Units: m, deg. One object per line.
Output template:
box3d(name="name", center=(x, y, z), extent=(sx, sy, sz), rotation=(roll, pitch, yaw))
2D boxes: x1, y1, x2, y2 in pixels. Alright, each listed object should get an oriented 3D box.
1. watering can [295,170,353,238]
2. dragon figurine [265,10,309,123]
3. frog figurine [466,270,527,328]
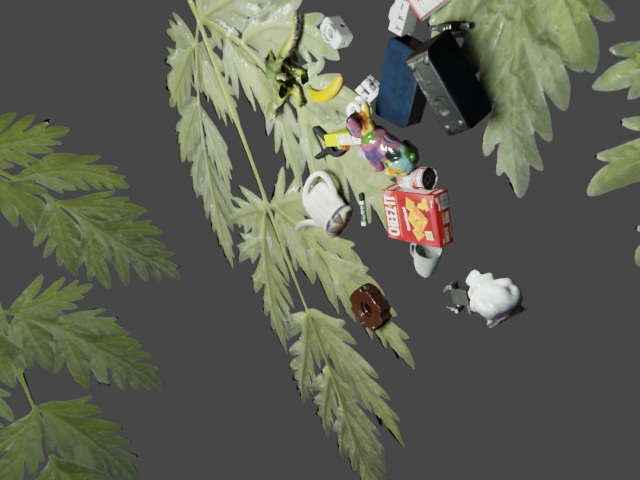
box3d(name="watering can", center=(0.006, -0.096, 1.904), extent=(0.227, 0.105, 0.339), rotation=(48, 142, 25))
box3d(name="dragon figurine", center=(-0.145, -0.610, 1.829), extent=(0.246, 0.123, 0.402), rotation=(39, 129, 47))
box3d(name="frog figurine", center=(0.467, 0.143, 1.402), extent=(0.136, 0.122, 0.162), rotation=(-37, 66, 22))
